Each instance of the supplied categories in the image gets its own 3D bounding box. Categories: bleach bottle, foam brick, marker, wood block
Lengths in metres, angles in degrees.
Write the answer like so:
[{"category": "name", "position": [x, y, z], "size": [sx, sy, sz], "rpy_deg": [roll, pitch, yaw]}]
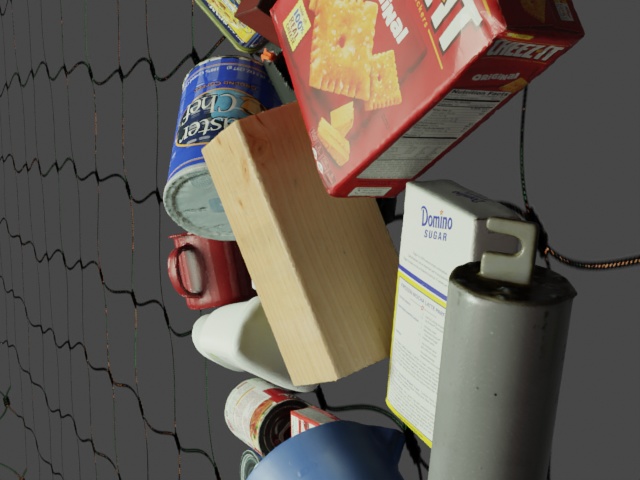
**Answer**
[{"category": "bleach bottle", "position": [-0.079, 0.100, 1.069], "size": [0.068, 0.102, 0.251], "rpy_deg": [-64, 20, -13]}, {"category": "foam brick", "position": [-0.026, -0.207, 0.883], "size": [0.051, 0.053, 0.078], "rpy_deg": [7, 71, 63]}, {"category": "marker", "position": [0.058, -0.064, 0.826], "size": [0.020, 0.020, 0.121], "rpy_deg": [-128, 40, -50]}, {"category": "wood block", "position": [-0.006, 0.001, 0.838], "size": [0.090, 0.090, 0.206], "rpy_deg": [-24, 88, 65]}]

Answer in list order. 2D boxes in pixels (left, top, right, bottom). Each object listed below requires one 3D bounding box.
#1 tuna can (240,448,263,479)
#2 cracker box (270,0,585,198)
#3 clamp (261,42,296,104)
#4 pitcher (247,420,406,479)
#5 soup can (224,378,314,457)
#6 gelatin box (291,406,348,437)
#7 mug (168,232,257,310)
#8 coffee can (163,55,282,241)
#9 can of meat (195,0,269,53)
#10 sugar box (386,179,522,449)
[{"category": "tuna can", "position": [-0.055, 0.261, 1.131], "size": [0.086, 0.033, 0.086], "rpy_deg": [174, 90, -66]}, {"category": "cracker box", "position": [0.057, -0.147, 0.712], "size": [0.214, 0.071, 0.164], "rpy_deg": [-42, 59, 51]}, {"category": "clamp", "position": [0.004, -0.130, 0.907], "size": [0.210, 0.036, 0.164], "rpy_deg": [24, 114, 60]}, {"category": "pitcher", "position": [0.035, 0.272, 0.805], "size": [0.243, 0.144, 0.149], "rpy_deg": [55, 135, 41]}, {"category": "soup can", "position": [-0.048, 0.179, 1.055], "size": [0.102, 0.068, 0.068], "rpy_deg": [-167, 73, -65]}, {"category": "gelatin box", "position": [0.007, 0.198, 0.975], "size": [0.089, 0.030, 0.073], "rpy_deg": [11, 105, 57]}, {"category": "mug", "position": [-0.114, 0.028, 1.119], "size": [0.093, 0.117, 0.081], "rpy_deg": [-9, 92, 35]}, {"category": "coffee can", "position": [-0.084, -0.085, 0.982], "size": [0.103, 0.102, 0.140], "rpy_deg": [117, 162, -50]}, {"category": "can of meat", "position": [-0.070, -0.227, 0.962], "size": [0.102, 0.057, 0.084], "rpy_deg": [48, 166, -8]}, {"category": "sugar box", "position": [0.091, 0.054, 0.750], "size": [0.093, 0.048, 0.176], "rpy_deg": [-143, 55, -58]}]
